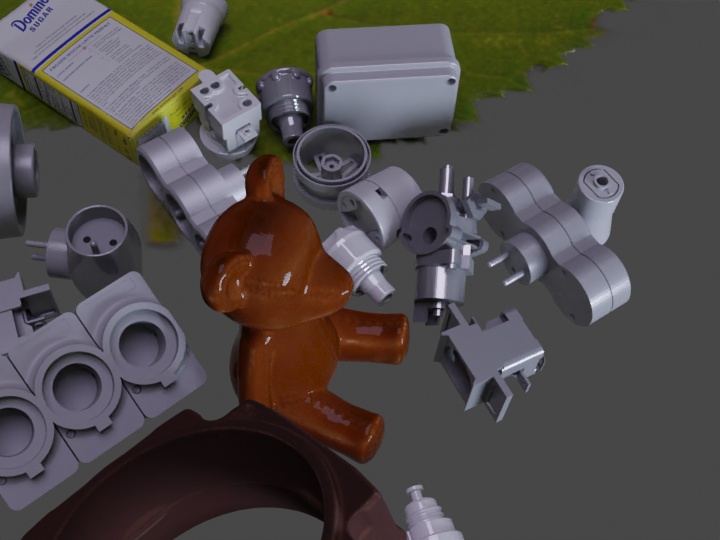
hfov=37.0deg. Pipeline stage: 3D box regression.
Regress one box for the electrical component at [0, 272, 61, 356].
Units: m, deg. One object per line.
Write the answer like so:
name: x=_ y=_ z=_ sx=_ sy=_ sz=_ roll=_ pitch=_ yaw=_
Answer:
electrical component: x=-0.254 y=0.044 z=0.766 sx=0.081 sy=0.042 sz=0.063 roll=-17 pitch=65 yaw=-12

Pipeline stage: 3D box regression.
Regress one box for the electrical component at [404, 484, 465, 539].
electrical component: x=0.047 y=0.177 z=0.697 sx=0.040 sy=0.040 sz=0.078 roll=-14 pitch=60 yaw=-10

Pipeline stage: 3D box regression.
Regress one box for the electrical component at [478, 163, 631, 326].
electrical component: x=0.131 y=-0.013 z=0.809 sx=0.074 sy=0.052 sz=0.138 roll=-29 pitch=64 yaw=-18

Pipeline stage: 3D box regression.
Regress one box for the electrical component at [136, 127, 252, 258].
electrical component: x=-0.107 y=-0.058 z=0.826 sx=0.074 sy=0.052 sz=0.138 roll=-30 pitch=64 yaw=-19

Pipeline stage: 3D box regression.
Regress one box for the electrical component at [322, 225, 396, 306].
electrical component: x=0.000 y=0.000 z=0.801 sx=0.043 sy=0.043 sz=0.062 roll=-36 pitch=68 yaw=-21

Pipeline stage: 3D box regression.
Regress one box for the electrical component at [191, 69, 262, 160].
electrical component: x=-0.106 y=-0.121 z=0.862 sx=0.048 sy=0.055 sz=0.066 roll=-33 pitch=65 yaw=-20

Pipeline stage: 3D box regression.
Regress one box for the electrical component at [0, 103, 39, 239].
electrical component: x=-0.272 y=-0.073 z=0.800 sx=0.060 sy=0.108 sz=0.108 roll=-2 pitch=59 yaw=-11

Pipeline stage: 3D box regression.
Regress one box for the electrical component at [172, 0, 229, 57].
electrical component: x=-0.139 y=-0.213 z=0.928 sx=0.040 sy=0.040 sz=0.046 roll=13 pitch=65 yaw=5

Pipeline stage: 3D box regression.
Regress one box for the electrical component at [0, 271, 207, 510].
electrical component: x=-0.190 y=0.078 z=0.715 sx=0.150 sy=0.062 sz=0.089 roll=-34 pitch=94 yaw=-21

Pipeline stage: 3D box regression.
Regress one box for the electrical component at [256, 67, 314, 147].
electrical component: x=-0.058 y=-0.131 z=0.879 sx=0.048 sy=0.048 sz=0.062 roll=-7 pitch=66 yaw=-7

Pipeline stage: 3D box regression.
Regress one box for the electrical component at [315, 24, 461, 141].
electrical component: x=0.020 y=-0.150 z=0.873 sx=0.113 sy=0.078 sz=0.057 roll=-4 pitch=56 yaw=-5

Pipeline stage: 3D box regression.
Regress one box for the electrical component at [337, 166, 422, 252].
electrical component: x=0.018 y=-0.047 z=0.825 sx=0.047 sy=0.055 sz=0.055 roll=-33 pitch=65 yaw=-24

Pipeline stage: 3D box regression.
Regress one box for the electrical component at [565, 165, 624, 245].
electrical component: x=0.178 y=-0.050 z=0.825 sx=0.044 sy=0.065 sz=0.044 roll=1 pitch=60 yaw=-3

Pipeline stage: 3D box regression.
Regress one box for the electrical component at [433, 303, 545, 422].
electrical component: x=0.093 y=0.061 z=0.769 sx=0.064 sy=0.042 sz=0.081 roll=-22 pitch=63 yaw=-19

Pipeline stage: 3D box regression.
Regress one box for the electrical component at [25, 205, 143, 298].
electrical component: x=-0.202 y=-0.010 z=0.779 sx=0.079 sy=0.077 sz=0.043 roll=6 pitch=59 yaw=2
